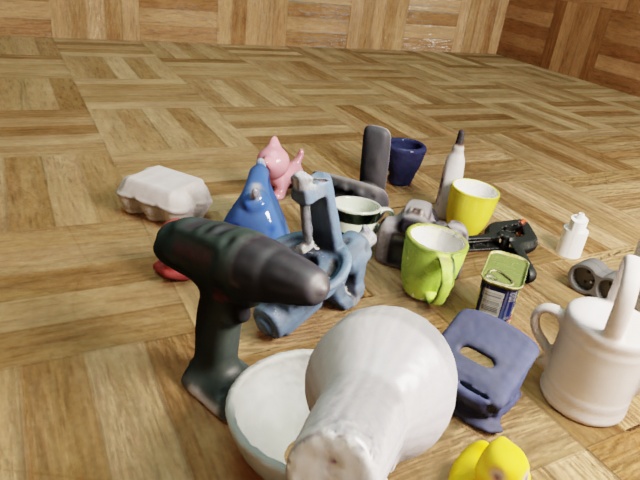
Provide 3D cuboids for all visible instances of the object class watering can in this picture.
[{"bbox_3d":[0.334,0.108,0.649,0.172,0.194,0.101,9,27,4],"label":"watering can"}]

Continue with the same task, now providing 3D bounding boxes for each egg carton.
[{"bbox_3d":[-0.266,-0.076,0.988,0.150,0.069,0.107,17,29,19],"label":"egg carton"}]

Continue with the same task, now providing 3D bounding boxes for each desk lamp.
[{"bbox_3d":[0.021,0.177,0.417,0.117,0.213,0.203,15,28,14],"label":"desk lamp"}]

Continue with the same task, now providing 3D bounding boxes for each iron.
[{"bbox_3d":[-0.102,-0.061,0.922,0.118,0.141,0.258,4,27,-6],"label":"iron"}]

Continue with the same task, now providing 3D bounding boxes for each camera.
[{"bbox_3d":[0.176,-0.017,0.952,0.143,0.101,0.137,14,28,12],"label":"camera"}]

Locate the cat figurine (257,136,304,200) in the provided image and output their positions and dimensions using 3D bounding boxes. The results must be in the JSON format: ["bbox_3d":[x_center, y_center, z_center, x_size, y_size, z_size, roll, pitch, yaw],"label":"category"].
[{"bbox_3d":[-0.076,-0.145,1.115,0.067,0.118,0.128,28,34,35],"label":"cat figurine"}]

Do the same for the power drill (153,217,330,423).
[{"bbox_3d":[-0.087,0.077,0.587,0.228,0.208,0.076,27,34,34],"label":"power drill"}]

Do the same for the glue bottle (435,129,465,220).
[{"bbox_3d":[0.256,-0.130,1.109,0.037,0.173,0.078,7,27,1],"label":"glue bottle"}]

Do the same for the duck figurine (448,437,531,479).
[{"bbox_3d":[0.159,0.216,0.516,0.077,0.086,0.104,5,27,-4],"label":"duck figurine"}]

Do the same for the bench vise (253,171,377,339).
[{"bbox_3d":[-0.004,-0.001,0.745,0.121,0.220,0.208,17,29,18],"label":"bench vise"}]

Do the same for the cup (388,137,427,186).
[{"bbox_3d":[0.170,-0.172,1.254,0.092,0.095,0.117,-17,36,-38],"label":"cup"}]

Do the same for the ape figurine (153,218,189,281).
[{"bbox_3d":[-0.204,0.010,0.814,0.076,0.092,0.078,7,27,0],"label":"ape figurine"}]

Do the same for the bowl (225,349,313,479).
[{"bbox_3d":[-0.007,0.184,0.548,0.167,0.075,0.167,6,27,-3],"label":"bowl"}]

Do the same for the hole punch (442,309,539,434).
[{"bbox_3d":[0.180,0.145,0.651,0.108,0.091,0.101,27,33,33],"label":"hole punch"}]

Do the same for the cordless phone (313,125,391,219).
[{"bbox_3d":[0.060,-0.129,1.045,0.147,0.185,0.094,16,29,17],"label":"cordless phone"}]
